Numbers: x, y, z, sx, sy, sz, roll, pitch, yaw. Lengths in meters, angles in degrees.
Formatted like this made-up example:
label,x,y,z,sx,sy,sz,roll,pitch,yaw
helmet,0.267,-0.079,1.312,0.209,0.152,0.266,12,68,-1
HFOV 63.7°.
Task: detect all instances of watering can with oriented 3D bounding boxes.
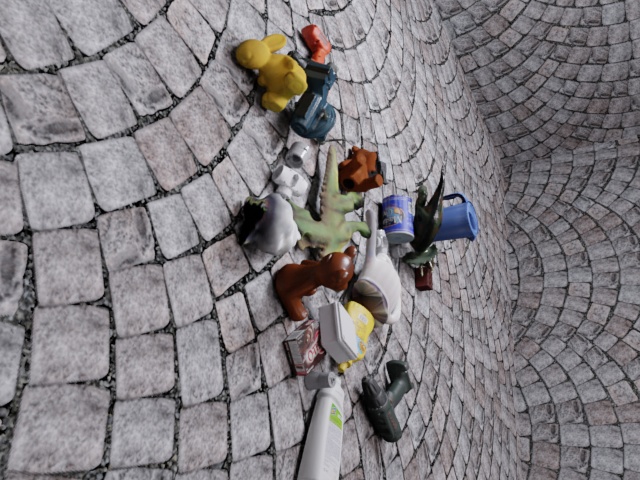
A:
label,x,y,z,sx,sy,sz,roll,pitch,yaw
watering can,0.158,0.102,1.483,0.228,0.103,0.344,-44,118,-55

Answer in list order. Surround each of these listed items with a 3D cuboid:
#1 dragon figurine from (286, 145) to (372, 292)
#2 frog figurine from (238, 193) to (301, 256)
label,x,y,z,sx,sy,sz,roll,pitch,yaw
dragon figurine,0.004,-0.066,1.308,0.243,0.121,0.415,3,68,-51
frog figurine,-0.086,-0.027,1.110,0.158,0.121,0.140,24,40,-42
